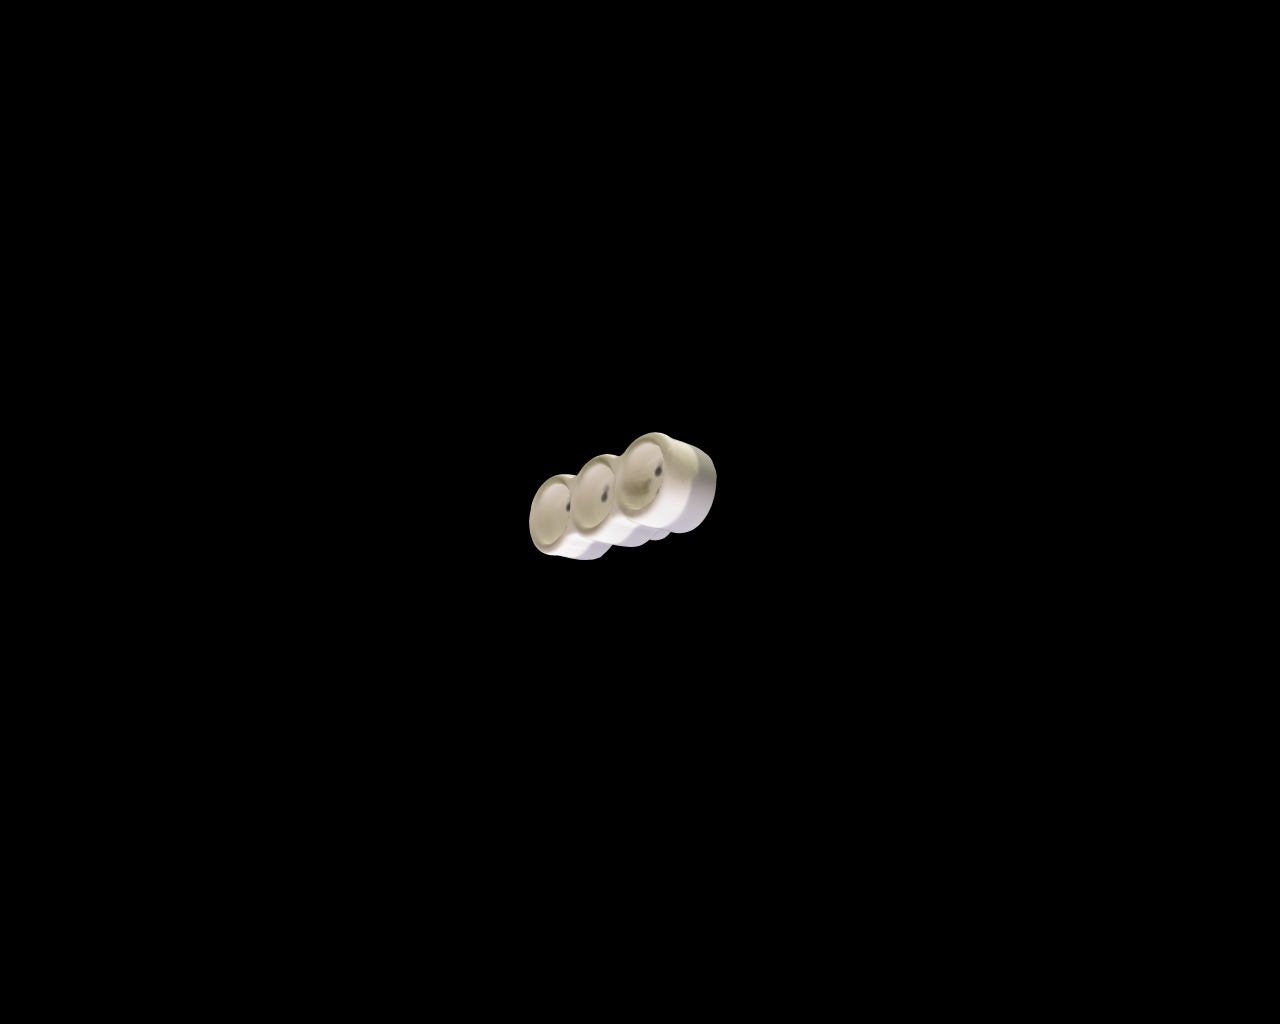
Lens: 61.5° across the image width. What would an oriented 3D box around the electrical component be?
[{"bbox_3d":[0.001,-0.003,0.650,0.074,0.052,0.138,14,-22,-38],"label":"electrical component"}]
